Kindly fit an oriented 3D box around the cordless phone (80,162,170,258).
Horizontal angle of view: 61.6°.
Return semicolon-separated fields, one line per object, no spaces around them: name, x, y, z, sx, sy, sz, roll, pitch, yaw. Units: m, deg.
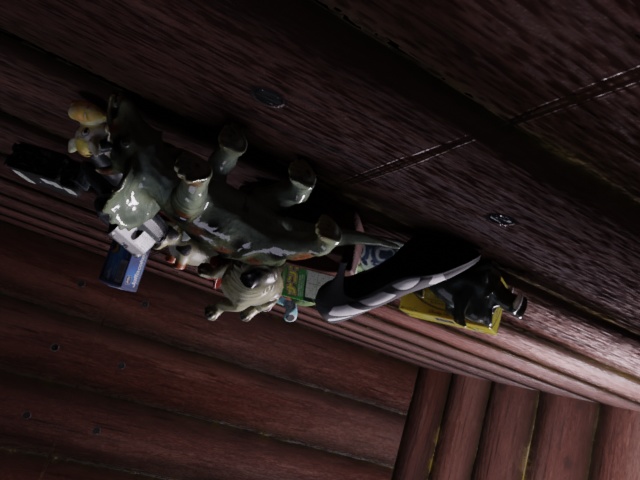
cordless phone;-0.389;-0.065;1.036;0.184;0.089;0.146;41;168;27

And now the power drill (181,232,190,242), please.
power drill;-0.171;-0.003;1.074;0.207;0.086;0.232;21;173;-11

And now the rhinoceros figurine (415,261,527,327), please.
rhinoceros figurine;0.238;0.078;0.872;0.190;0.112;0.073;28;-176;6

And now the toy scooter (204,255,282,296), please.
toy scooter;-0.160;0.074;1.092;0.184;0.075;0.135;18;-170;17

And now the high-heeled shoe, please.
high-heeled shoe;0.118;0.073;0.830;0.249;0.086;0.145;-2;135;-8

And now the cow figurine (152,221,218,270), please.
cow figurine;-0.289;-0.002;1.170;0.195;0.127;0.086;15;-175;-39

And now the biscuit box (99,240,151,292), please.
biscuit box;-0.404;0.007;1.157;0.059;0.202;0.062;11;166;15

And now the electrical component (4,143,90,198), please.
electrical component;-0.528;-0.134;1.064;0.134;0.058;0.115;17;168;-1

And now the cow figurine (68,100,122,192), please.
cow figurine;-0.286;-0.118;0.744;0.068;0.098;0.167;16;168;34

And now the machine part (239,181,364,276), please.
machine part;-0.034;-0.015;0.868;0.202;0.087;0.200;15;166;16

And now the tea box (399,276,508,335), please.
tea box;0.240;0.103;0.971;0.170;0.098;0.068;7;163;32

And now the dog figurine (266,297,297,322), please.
dog figurine;-0.106;0.089;1.357;0.108;0.191;0.219;21;-159;-25

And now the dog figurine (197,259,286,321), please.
dog figurine;-0.091;0.061;0.887;0.172;0.121;0.191;-15;174;-44

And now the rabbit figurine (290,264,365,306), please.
rabbit figurine;0.022;0.076;1.065;0.170;0.121;0.159;-15;-169;20

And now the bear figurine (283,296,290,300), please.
bear figurine;0.008;0.081;1.195;0.196;0.132;0.120;3;175;-24

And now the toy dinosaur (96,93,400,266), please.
toy dinosaur;-0.107;-0.032;0.695;0.404;0.131;0.192;31;142;-23
